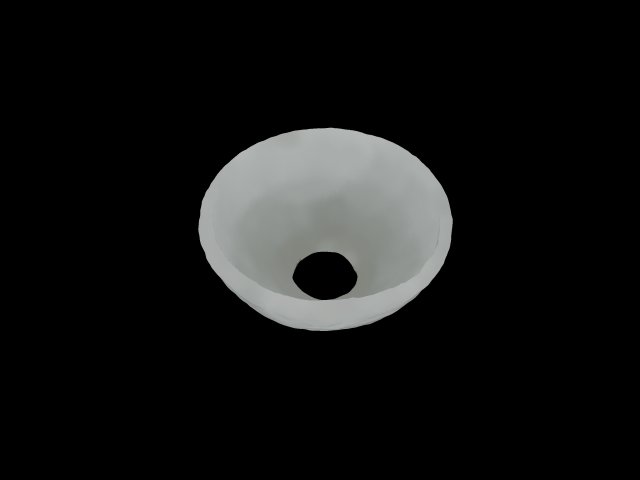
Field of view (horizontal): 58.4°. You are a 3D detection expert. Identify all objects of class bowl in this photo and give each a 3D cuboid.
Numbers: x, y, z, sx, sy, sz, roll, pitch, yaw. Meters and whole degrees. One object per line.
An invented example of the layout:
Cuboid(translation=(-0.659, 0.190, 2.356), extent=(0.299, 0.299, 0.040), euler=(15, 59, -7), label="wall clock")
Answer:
Cuboid(translation=(0.004, 0.001, 0.400), extent=(0.167, 0.075, 0.167), euler=(0, 50, 0), label="bowl")
